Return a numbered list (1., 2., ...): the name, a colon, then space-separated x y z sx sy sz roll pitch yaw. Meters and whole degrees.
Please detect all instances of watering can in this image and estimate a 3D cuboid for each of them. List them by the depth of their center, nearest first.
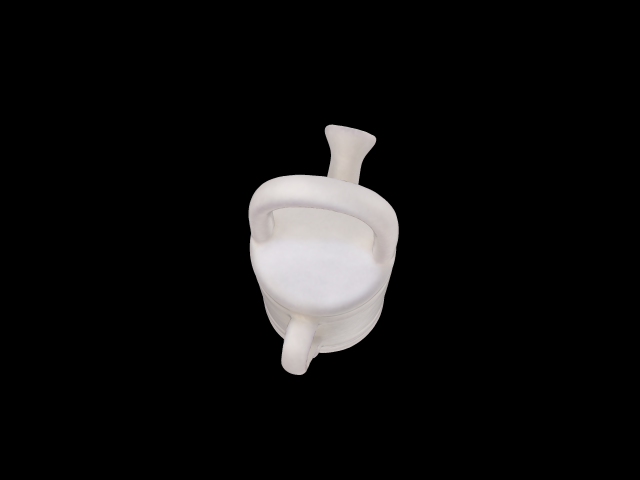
1. watering can: 0.001 0.001 0.400 0.101 0.194 0.173 -8 66 -3
